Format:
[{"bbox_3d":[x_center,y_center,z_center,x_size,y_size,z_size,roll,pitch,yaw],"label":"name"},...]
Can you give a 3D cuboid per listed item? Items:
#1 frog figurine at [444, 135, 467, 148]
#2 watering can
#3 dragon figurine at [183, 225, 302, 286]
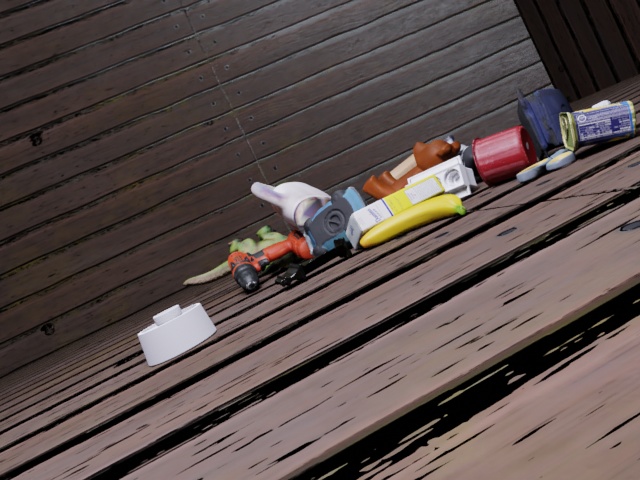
[{"bbox_3d":[0.383,-0.207,1.473,0.137,0.120,0.163,-26,38,1],"label":"frog figurine"},{"bbox_3d":[0.004,-0.061,1.219,0.345,0.103,0.227,18,10,-34],"label":"watering can"},{"bbox_3d":[-0.144,0.044,1.325,0.414,0.121,0.243,-28,12,-19],"label":"dragon figurine"}]
